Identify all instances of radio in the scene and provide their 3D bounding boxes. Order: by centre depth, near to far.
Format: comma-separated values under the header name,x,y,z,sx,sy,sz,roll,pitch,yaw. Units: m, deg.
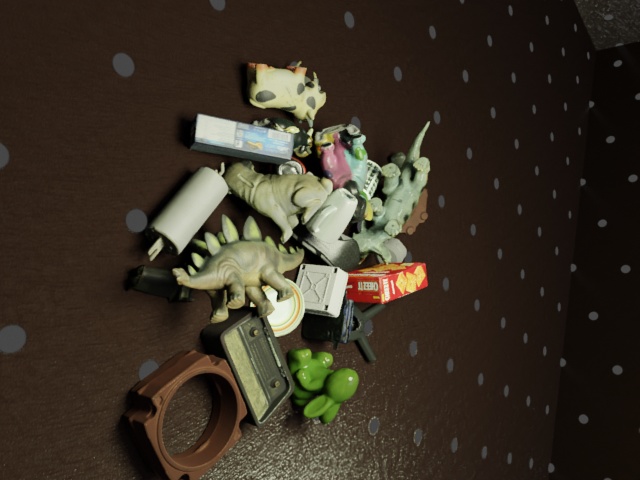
name,x,y,z,sx,sy,sz,roll,pitch,yaw
radio,-0.145,0.258,1.125,0.131,0.073,0.229,-36,116,-42

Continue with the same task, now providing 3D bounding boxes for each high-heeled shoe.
name,x,y,z,sx,sy,sz,roll,pitch,yaw
high-heeled shoe,-0.003,-0.004,1.279,0.086,0.145,0.248,-58,146,-6

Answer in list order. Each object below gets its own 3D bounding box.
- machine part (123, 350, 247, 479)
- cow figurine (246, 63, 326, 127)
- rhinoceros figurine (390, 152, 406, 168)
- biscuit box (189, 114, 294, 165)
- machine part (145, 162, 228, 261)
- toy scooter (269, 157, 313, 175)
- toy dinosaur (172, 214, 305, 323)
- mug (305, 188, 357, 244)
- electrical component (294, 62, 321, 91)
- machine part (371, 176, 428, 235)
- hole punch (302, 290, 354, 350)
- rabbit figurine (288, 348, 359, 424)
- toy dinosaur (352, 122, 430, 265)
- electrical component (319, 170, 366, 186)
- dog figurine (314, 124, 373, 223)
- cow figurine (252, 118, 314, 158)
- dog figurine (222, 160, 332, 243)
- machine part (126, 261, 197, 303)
name,x,y,z,sx,sy,sz,roll,pitch,yaw
machine part,-0.244,0.326,1.006,0.201,0.087,0.200,-34,114,-41
cow figurine,-0.071,-0.322,1.196,0.195,0.086,0.127,-5,113,-34
rhinoceros figurine,0.259,-0.168,1.585,0.112,0.073,0.190,-53,126,-33
biscuit box,-0.155,-0.198,1.077,0.202,0.063,0.059,8,82,-24
machine part,-0.249,-0.056,1.014,0.079,0.079,0.243,54,51,-33
toy scooter,-0.046,-0.127,1.226,0.183,0.135,0.075,40,91,-20
toy dinosaur,-0.134,0.049,1.072,0.471,0.105,0.198,5,55,-62
mug,0.023,-0.056,1.131,0.107,0.081,0.109,-54,159,22
electrical component,-0.046,-0.369,1.269,0.102,0.045,0.078,25,69,-45
machine part,0.218,-0.098,1.494,0.179,0.056,0.179,-3,101,-18
hole punch,0.032,0.193,1.300,0.092,0.116,0.142,28,69,-53
rabbit figurine,0.005,0.328,1.219,0.121,0.170,0.159,35,64,-41
toy dinosaur,0.197,-0.097,1.391,0.405,0.131,0.192,-56,167,-13
electrical component,0.054,-0.146,1.326,0.115,0.058,0.134,16,80,-8
dog figurine,0.060,-0.142,1.250,0.108,0.192,0.219,-14,117,-4
cow figurine,-0.064,-0.231,1.209,0.167,0.098,0.068,6,78,-48
dog figurine,-0.091,-0.114,1.094,0.190,0.172,0.121,44,12,-9
machine part,-0.289,0.076,0.998,0.138,0.039,0.084,12,89,-49
